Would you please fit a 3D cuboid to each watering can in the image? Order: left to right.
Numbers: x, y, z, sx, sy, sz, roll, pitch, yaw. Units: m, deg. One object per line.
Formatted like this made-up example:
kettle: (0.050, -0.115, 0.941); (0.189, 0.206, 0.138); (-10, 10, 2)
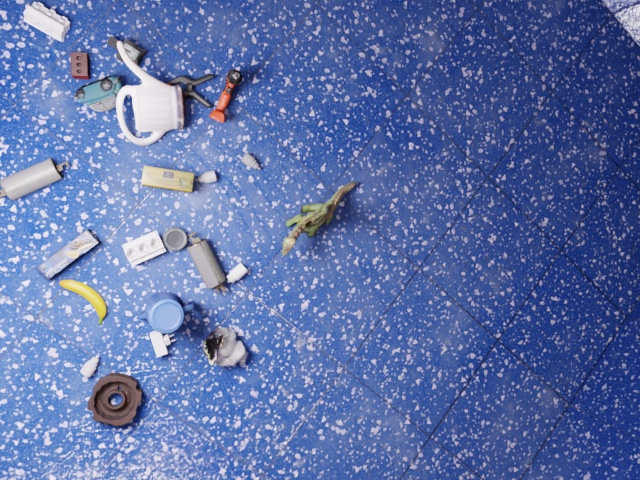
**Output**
watering can: (-0.563, -0.482, 1.720); (0.225, 0.106, 0.341); (-8, 120, -24)

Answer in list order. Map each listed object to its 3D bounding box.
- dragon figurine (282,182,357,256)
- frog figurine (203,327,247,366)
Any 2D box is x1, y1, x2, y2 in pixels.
dragon figurine: (0.006, -0.094, 1.870); (0.413, 0.242, 0.121); (-43, 99, -9)
frog figurine: (-0.335, 0.388, 1.864); (0.158, 0.122, 0.138); (20, 76, -52)
